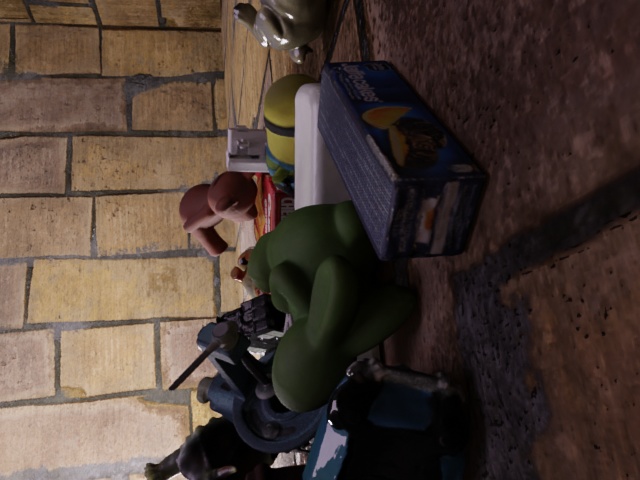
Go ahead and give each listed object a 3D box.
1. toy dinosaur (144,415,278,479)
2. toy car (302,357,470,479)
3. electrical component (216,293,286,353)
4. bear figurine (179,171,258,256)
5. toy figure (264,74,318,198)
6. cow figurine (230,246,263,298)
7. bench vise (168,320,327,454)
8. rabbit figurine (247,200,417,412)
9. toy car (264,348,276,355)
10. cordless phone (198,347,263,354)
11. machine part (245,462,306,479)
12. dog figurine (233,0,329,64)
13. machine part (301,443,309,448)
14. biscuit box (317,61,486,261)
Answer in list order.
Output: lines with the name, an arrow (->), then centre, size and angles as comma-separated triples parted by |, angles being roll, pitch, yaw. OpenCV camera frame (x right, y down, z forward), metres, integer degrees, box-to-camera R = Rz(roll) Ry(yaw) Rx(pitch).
toy dinosaur -> -0.122, 0.328, 0.835 | 0.131, 0.192, 0.404 | 58, -169, 11
toy car -> 0.042, 0.151, 0.382 | 0.103, 0.109, 0.161 | -65, -16, -79
electrical component -> -0.078, 0.131, 0.844 | 0.114, 0.134, 0.058 | 26, -133, -54
bear figurine -> -0.152, -0.054, 0.908 | 0.196, 0.131, 0.120 | -7, 48, 48
toy figure -> -0.032, -0.124, 0.675 | 0.180, 0.089, 0.082 | 113, 146, -58
cow figurine -> -0.096, 0.074, 0.988 | 0.085, 0.127, 0.195 | -49, 42, 6
bench vise -> -0.071, 0.156, 0.589 | 0.224, 0.129, 0.240 | 17, 149, 36
rabbit figurine -> 0.012, 0.062, 0.469 | 0.159, 0.121, 0.170 | -33, 43, 51
toy car -> -0.044, 0.231, 0.866 | 0.073, 0.056, 0.202 | 63, 178, -27
cordless phone -> -0.141, 0.184, 1.028 | 0.146, 0.184, 0.089 | 112, 157, -63
machine part -> -0.034, 0.341, 0.619 | 0.056, 0.179, 0.179 | -130, 39, -75
dog figurine -> -0.015, -0.291, 0.581 | 0.172, 0.121, 0.191 | 57, 160, -23
machine part -> -0.053, 0.290, 0.930 | 0.039, 0.084, 0.139 | -40, 48, 16
biscuit box -> 0.047, -0.071, 0.396 | 0.203, 0.059, 0.062 | -109, 19, -51
